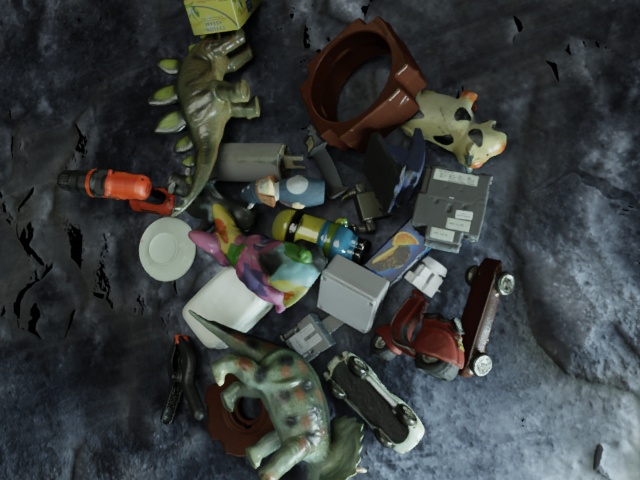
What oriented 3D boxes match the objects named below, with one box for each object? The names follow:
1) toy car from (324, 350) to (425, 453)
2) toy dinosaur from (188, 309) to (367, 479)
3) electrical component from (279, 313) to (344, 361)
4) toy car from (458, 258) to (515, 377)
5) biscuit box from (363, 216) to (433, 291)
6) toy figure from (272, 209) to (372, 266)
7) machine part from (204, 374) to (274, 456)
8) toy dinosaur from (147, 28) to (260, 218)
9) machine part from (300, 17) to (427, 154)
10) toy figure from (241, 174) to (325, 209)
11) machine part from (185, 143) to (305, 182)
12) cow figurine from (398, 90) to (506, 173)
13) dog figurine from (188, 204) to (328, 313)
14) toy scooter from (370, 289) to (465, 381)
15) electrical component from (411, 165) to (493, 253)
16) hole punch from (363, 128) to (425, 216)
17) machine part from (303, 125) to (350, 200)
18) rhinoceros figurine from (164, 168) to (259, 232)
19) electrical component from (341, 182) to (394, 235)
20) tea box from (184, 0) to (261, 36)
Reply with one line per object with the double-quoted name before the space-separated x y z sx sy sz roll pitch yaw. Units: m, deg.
"toy car" 0.092 0.281 0.940 0.202 0.056 0.073 43 102 17
"toy dinosaur" -0.058 0.265 0.898 0.192 0.131 0.404 -23 85 -21
"electrical component" -0.006 0.171 0.982 0.119 0.047 0.075 -34 77 10
"toy car" 0.268 0.130 0.899 0.053 0.089 0.202 20 86 -22
"biscuit box" 0.169 -0.001 0.951 0.202 0.059 0.063 -45 74 5
"toy figure" 0.000 -0.006 0.980 0.180 0.089 0.082 16 49 21
"machine part" -0.130 0.310 0.993 0.180 0.056 0.179 -2 84 15
"toy dinosaur" -0.219 -0.261 1.028 0.199 0.105 0.471 -11 61 10
"machine part" 0.074 -0.273 0.961 0.201 0.087 0.201 -36 55 24
"toy figure" -0.069 -0.090 0.983 0.155 0.064 0.057 1 125 -1
"machine part" -0.146 -0.150 1.044 0.243 0.079 0.079 2 84 15
"cow figurine" 0.231 -0.195 0.948 0.195 0.085 0.127 21 86 16
"dog figurine" -0.114 0.020 0.927 0.219 0.191 0.108 37 62 -5
"toy scooter" 0.174 0.153 0.909 0.184 0.075 0.135 10 68 48
"electrical component" 0.213 -0.049 0.885 0.115 0.058 0.134 15 86 18
"hole punch" 0.140 -0.120 0.929 0.092 0.142 0.116 -11 61 -17
"machine part" 0.007 -0.143 1.010 0.039 0.084 0.139 -25 86 -17
"rhinoceros figurine" -0.210 -0.066 1.024 0.190 0.112 0.073 27 49 10
"electrical component" 0.089 -0.062 0.991 0.078 0.045 0.102 -18 80 -17
"tea box" -0.186 -0.465 1.050 0.098 0.068 0.170 -1 40 15
